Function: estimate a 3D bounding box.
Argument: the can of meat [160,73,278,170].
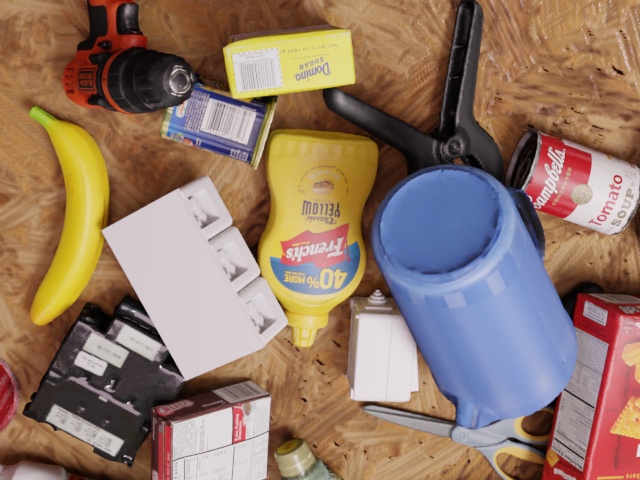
[{"bbox_3d":[-0.083,-0.103,0.892,0.084,0.102,0.057,17,102,-5],"label":"can of meat"}]

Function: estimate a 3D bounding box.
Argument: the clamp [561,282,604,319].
[{"bbox_3d":[0.197,0.120,0.991,0.171,0.039,0.120,-21,99,0],"label":"clamp"}]

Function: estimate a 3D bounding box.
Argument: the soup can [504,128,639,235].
[{"bbox_3d":[0.222,-0.050,0.937,0.102,0.068,0.068,18,101,-8],"label":"soup can"}]

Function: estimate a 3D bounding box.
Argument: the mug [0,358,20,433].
[{"bbox_3d":[-0.333,0.150,0.945,0.117,0.081,0.093,4,103,-4],"label":"mug"}]

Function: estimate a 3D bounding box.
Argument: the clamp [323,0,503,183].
[{"bbox_3d":[0.112,-0.092,0.924,0.164,0.036,0.210,-40,116,-13],"label":"clamp"}]

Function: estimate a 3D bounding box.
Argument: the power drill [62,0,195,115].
[{"bbox_3d":[-0.151,-0.193,0.839,0.057,0.185,0.188,-1,97,-37],"label":"power drill"}]

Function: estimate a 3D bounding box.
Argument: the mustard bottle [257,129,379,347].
[{"bbox_3d":[-0.006,0.001,0.941,0.096,0.058,0.192,4,103,-10],"label":"mustard bottle"}]

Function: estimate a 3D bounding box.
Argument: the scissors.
[{"bbox_3d":[0.149,0.170,1.010,0.201,0.016,0.096,31,98,-10],"label":"scissors"}]

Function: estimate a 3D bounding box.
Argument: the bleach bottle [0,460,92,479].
[{"bbox_3d":[-0.190,0.252,0.955,0.251,0.102,0.068,17,89,4],"label":"bleach bottle"}]

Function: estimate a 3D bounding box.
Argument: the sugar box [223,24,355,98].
[{"bbox_3d":[-0.027,-0.144,0.846,0.093,0.176,0.048,-7,101,-2],"label":"sugar box"}]

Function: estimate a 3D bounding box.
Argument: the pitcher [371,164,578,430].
[{"bbox_3d":[0.128,0.034,0.859,0.145,0.149,0.242,-25,145,6],"label":"pitcher"}]

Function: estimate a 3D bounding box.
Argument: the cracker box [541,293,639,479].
[{"bbox_3d":[0.299,0.159,0.967,0.164,0.072,0.214,3,102,-22],"label":"cracker box"}]

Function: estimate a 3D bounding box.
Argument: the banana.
[{"bbox_3d":[-0.219,-0.018,0.939,0.070,0.037,0.198,7,102,14],"label":"banana"}]

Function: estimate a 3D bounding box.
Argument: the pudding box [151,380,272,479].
[{"bbox_3d":[-0.097,0.184,0.958,0.113,0.039,0.090,-9,111,-38],"label":"pudding box"}]
